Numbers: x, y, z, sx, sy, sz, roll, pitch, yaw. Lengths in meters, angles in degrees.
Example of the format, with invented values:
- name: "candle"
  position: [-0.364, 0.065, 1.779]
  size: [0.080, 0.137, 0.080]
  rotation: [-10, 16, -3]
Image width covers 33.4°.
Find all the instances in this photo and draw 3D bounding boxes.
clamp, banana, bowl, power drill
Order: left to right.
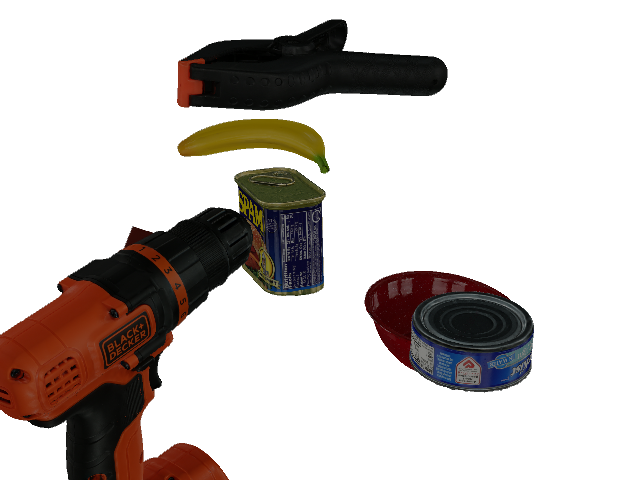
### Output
- name: "power drill"
  position: [-0.099, 0.089, 0.619]
  size: [0.057, 0.188, 0.184]
  rotation: [20, 39, 36]
- name: "banana"
  position: [-0.077, -0.124, 1.319]
  size: [0.198, 0.037, 0.069]
  rotation: [6, 40, 16]
- name: "clamp"
  position: [-0.018, -0.114, 0.683]
  size: [0.171, 0.039, 0.120]
  rotation: [-7, 22, -27]
- name: "bowl"
  position: [0.122, 0.092, 1.084]
  size: [0.162, 0.055, 0.162]
  rotation: [5, 26, -3]

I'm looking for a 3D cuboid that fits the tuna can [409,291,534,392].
- name: "tuna can"
  position: [0.105, 0.069, 0.744]
  size: [0.086, 0.034, 0.086]
  rotation: [0, 25, 0]

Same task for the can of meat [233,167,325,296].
- name: "can of meat"
  position: [-0.034, -0.008, 0.903]
  size: [0.057, 0.084, 0.102]
  rotation: [-9, 21, -19]

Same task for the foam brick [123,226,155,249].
- name: "foam brick"
  position: [-0.171, 0.029, 1.123]
  size: [0.078, 0.051, 0.053]
  rotation: [17, 29, -4]
